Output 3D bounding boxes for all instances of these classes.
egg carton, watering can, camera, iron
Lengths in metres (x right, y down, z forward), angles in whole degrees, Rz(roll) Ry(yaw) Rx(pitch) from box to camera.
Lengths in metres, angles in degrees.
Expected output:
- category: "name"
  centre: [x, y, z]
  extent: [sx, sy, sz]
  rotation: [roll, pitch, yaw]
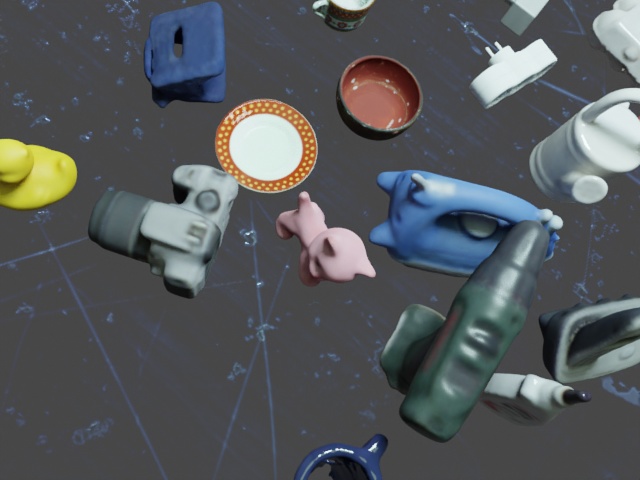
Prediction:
- category: "egg carton"
  centre: [0.489, -0.299, 0.876]
  extent: [0.107, 0.069, 0.150]
  rotation: [-39, 84, -20]
- category: "watering can"
  centre: [0.360, -0.118, 0.727]
  extent: [0.101, 0.194, 0.173]
  rotation: [11, 71, -8]
- category: "camera"
  centre: [-0.175, -0.024, 0.637]
  extent: [0.137, 0.100, 0.143]
  rotation: [19, 70, -5]
- category: "iron"
  centre: [0.197, -0.025, 0.692]
  extent: [0.258, 0.141, 0.119]
  rotation: [11, 71, -8]

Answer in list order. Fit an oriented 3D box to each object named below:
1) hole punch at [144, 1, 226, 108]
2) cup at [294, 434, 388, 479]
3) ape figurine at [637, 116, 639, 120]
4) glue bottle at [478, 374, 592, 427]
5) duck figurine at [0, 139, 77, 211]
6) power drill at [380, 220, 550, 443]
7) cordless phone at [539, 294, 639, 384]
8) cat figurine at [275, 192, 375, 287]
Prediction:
- category: "hole punch"
  centre: [-0.166, -0.230, 0.707]
  extent: [0.101, 0.091, 0.108]
  rotation: [-2, 73, -12]
- category: "cup"
  centre: [0.019, 0.248, 0.596]
  extent: [0.091, 0.095, 0.118]
  rotation: [44, 70, 4]
- category: "ape figurine"
  centre: [0.501, -0.157, 0.822]
  extent: [0.076, 0.092, 0.078]
  rotation: [-21, 78, -17]
- category: "glue bottle"
  centre: [0.235, 0.172, 0.622]
  extent: [0.078, 0.173, 0.037]
  rotation: [29, 70, -1]
- category: "duck figurine"
  centre: [-0.328, -0.080, 0.630]
  extent: [0.105, 0.086, 0.077]
  rotation: [-7, 75, -14]
- category: "power drill"
  centre: [0.141, 0.099, 0.607]
  extent: [0.075, 0.208, 0.230]
  rotation: [30, 70, -1]
- category: "cordless phone"
  centre: [0.356, 0.106, 0.661]
  extent: [0.148, 0.185, 0.094]
  rotation: [-12, 76, -15]
- category: "cat figurine"
  centre: [0.006, 0.002, 0.657]
  extent: [0.067, 0.117, 0.128]
  rotation: [-27, 80, -18]
